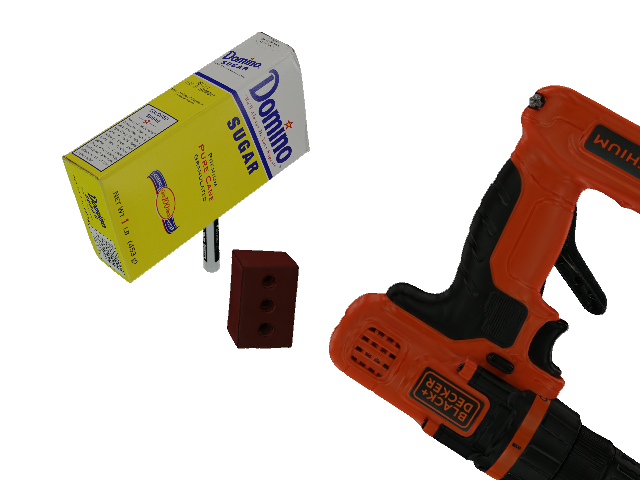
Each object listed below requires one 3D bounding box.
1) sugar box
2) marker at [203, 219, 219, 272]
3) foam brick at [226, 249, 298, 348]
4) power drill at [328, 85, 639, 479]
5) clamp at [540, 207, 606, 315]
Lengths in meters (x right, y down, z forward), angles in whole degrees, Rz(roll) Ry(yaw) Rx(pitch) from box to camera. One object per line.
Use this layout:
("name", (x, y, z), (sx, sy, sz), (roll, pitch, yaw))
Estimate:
("sugar box", (-0.083, -0.059, 0.724), (0.176, 0.093, 0.048), (-37, 51, -27))
("marker", (-0.123, -0.014, 1.199), (0.020, 0.121, 0.020), (2, 41, -2))
("foam brick", (-0.053, 0.052, 0.962), (0.053, 0.078, 0.051), (1, 14, -15))
("power drill", (0.121, 0.033, 0.529), (0.184, 0.188, 0.057), (32, 9, 5))
("clamp", (0.198, 0.006, 0.961), (0.120, 0.171, 0.039), (-25, 9, -40))
